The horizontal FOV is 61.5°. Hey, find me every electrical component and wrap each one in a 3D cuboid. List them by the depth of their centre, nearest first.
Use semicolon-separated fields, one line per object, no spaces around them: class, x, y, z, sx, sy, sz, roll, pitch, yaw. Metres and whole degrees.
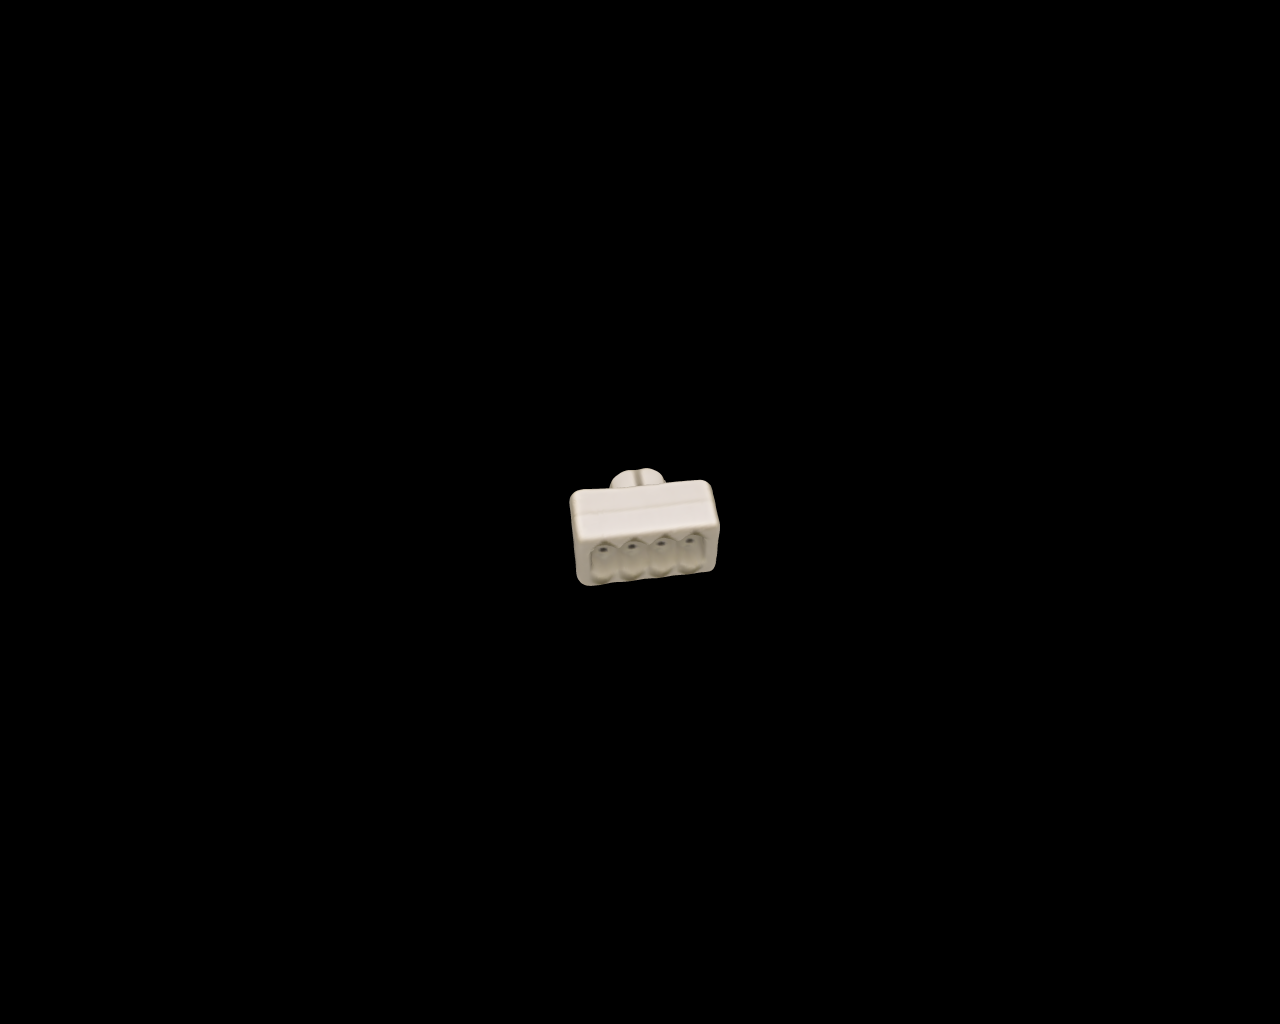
electrical component;0.001;-0.003;0.650;0.083;0.076;0.047;-5;-37;-4
